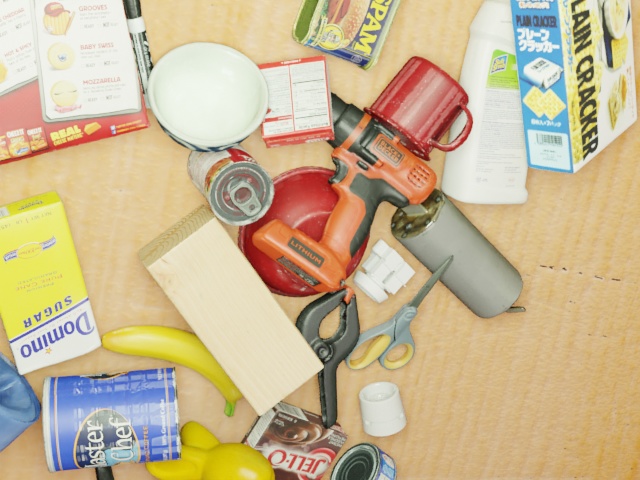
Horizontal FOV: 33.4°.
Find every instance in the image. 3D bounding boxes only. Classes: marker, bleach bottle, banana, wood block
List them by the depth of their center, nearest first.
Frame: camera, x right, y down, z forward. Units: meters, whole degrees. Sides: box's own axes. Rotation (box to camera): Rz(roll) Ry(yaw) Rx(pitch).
[{"bbox_3d":[-0.180,-0.192,1.072,0.020,0.020,0.121,-15,116,-15],"label":"marker"},{"bbox_3d":[-0.097,0.075,1.152,0.090,0.090,0.206,-37,107,-6],"label":"wood block"},{"bbox_3d":[0.205,-0.168,1.206,0.102,0.068,0.251,-1,109,-27],"label":"bleach bottle"},{"bbox_3d":[-0.151,0.139,1.211,0.197,0.037,0.069,36,94,-29],"label":"banana"}]

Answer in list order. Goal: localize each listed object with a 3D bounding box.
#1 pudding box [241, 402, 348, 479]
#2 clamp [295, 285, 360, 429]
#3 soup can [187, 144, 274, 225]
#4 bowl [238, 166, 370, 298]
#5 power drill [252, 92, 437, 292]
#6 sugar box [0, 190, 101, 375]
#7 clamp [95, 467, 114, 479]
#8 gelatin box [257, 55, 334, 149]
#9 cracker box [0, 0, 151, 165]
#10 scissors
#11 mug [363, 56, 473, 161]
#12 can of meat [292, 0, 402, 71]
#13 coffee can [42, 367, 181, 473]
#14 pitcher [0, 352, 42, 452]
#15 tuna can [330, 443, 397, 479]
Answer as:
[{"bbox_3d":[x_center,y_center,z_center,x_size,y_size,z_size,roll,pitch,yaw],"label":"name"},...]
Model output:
[{"bbox_3d":[-0.035,0.251,1.301,0.113,0.039,0.090,26,101,-27],"label":"pudding box"},{"bbox_3d":[0.003,0.137,1.256,0.120,0.039,0.171,36,89,-25],"label":"clamp"},{"bbox_3d":[-0.095,-0.064,1.110,0.068,0.102,0.068,-8,114,-18],"label":"soup can"},{"bbox_3d":[-0.008,0.001,1.198,0.162,0.055,0.162,-8,114,-18],"label":"bowl"},{"bbox_3d":[0.010,-0.054,1.132,0.184,0.057,0.187,37,75,-5],"label":"power drill"},{"bbox_3d":[-0.294,0.046,1.111,0.093,0.048,0.176,-19,115,-17],"label":"sugar box"},{"bbox_3d":[-0.260,0.368,1.265,0.164,0.036,0.210,-38,120,-2],"label":"clamp"},{"bbox_3d":[-0.025,-0.143,1.105,0.073,0.089,0.030,-7,160,7],"label":"gelatin box"},{"bbox_3d":[-0.265,-0.194,1.009,0.164,0.072,0.214,-16,115,-15],"label":"cracker box"},{"bbox_3d":[0.113,0.096,1.271,0.096,0.016,0.202,27,121,-39],"label":"scissors"},{"bbox_3d":[0.116,-0.140,1.156,0.081,0.117,0.093,-52,145,-1],"label":"mug"},{"bbox_3d":[0.028,-0.239,1.112,0.083,0.057,0.102,16,104,-23],"label":"can of meat"},{"bbox_3d":[-0.224,0.194,1.155,0.140,0.103,0.103,-4,113,-9],"label":"coffee can"},{"bbox_3d":[-0.411,0.219,1.103,0.243,0.145,0.149,-44,107,5],"label":"pitcher"},{"bbox_3d":[0.053,0.296,1.327,0.086,0.086,0.033,-47,118,3],"label":"tuna can"}]
